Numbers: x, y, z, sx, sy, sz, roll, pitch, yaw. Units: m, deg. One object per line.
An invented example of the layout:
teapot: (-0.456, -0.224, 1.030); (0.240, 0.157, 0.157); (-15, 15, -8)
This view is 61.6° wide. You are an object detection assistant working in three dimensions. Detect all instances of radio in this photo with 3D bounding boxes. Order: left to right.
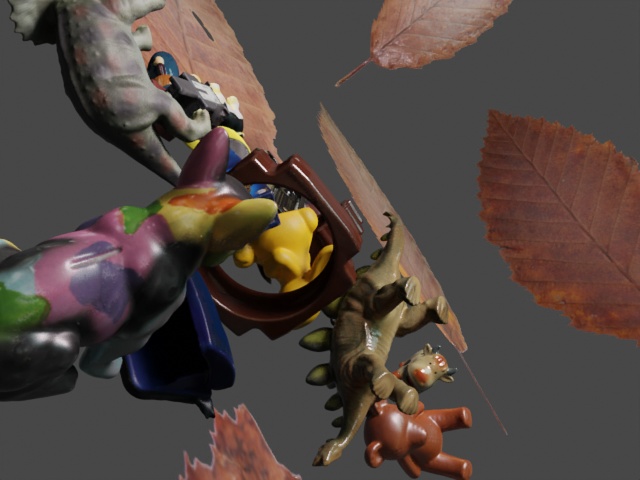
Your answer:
radio: (-0.095, -0.078, 1.012); (0.131, 0.073, 0.230); (50, 16, -15)

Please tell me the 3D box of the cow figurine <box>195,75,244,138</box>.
cow figurine: (-0.215, -0.257, 1.068); (0.167, 0.068, 0.098); (21, 42, -63)

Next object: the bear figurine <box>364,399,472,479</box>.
bear figurine: (0.151, 0.300, 0.828); (0.195, 0.132, 0.120); (45, 46, -53)

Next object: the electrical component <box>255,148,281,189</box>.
electrical component: (-0.096, -0.132, 0.944); (0.063, 0.021, 0.094); (36, 23, -49)

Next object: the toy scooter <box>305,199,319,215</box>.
toy scooter: (-0.003, -0.035, 1.202); (0.135, 0.075, 0.184); (54, 18, 2)

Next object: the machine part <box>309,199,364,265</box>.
machine part: (-0.002, -0.003, 0.957); (0.056, 0.179, 0.179); (55, 14, -10)

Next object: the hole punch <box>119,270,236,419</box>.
hole punch: (-0.127, 0.089, 0.522); (0.142, 0.092, 0.115); (59, 11, 30)

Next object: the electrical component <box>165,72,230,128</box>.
electrical component: (-0.200, -0.217, 0.836); (0.075, 0.048, 0.119); (54, 21, 6)

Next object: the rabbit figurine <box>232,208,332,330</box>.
rabbit figurine: (-0.036, 0.047, 0.821); (0.122, 0.162, 0.173); (45, 30, -77)

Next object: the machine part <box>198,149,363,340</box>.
machine part: (-0.066, 0.005, 0.668); (0.201, 0.201, 0.087); (51, 13, -11)

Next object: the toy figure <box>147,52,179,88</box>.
toy figure: (-0.269, -0.270, 0.940); (0.064, 0.058, 0.154); (32, 30, -45)

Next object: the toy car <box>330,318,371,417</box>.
toy car: (0.055, 0.200, 0.896); (0.089, 0.053, 0.202); (49, 19, -36)

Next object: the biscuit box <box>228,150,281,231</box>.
biscuit box: (-0.129, -0.078, 0.809); (0.203, 0.063, 0.059); (45, -27, 51)

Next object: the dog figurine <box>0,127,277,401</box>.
dog figurine: (-0.141, 0.010, 0.397); (0.108, 0.219, 0.191); (54, 14, 14)

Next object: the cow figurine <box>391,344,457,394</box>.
cow figurine: (0.215, 0.267, 1.098); (0.085, 0.127, 0.195); (55, 12, 14)

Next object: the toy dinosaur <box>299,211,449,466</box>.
toy dinosaur: (0.077, 0.110, 0.793); (0.105, 0.199, 0.471); (51, 48, -26)

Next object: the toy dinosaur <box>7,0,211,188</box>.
toy dinosaur: (-0.268, -0.209, 0.693); (0.192, 0.131, 0.404); (-24, 91, -40)
